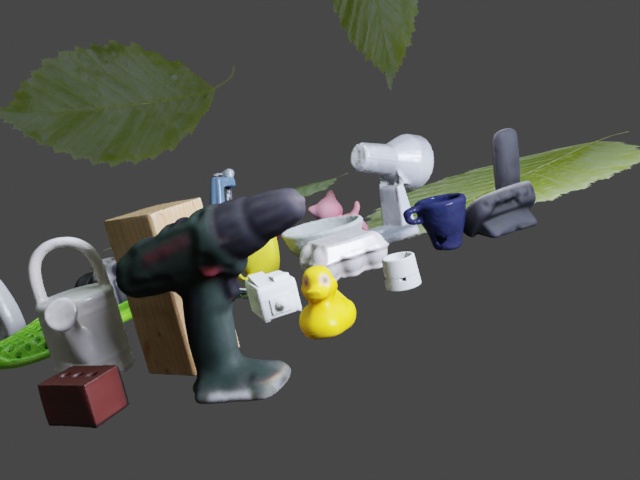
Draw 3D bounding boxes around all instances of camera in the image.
[{"bbox_3d":[-0.431,0.084,1.187,0.136,0.101,0.143,-6,12,32],"label":"camera"}]

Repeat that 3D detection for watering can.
[{"bbox_3d":[-0.320,0.091,0.760,0.101,0.194,0.172,-20,13,-32],"label":"watering can"}]

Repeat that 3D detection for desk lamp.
[{"bbox_3d":[0.149,-0.111,1.214,0.204,0.214,0.117,-21,13,-36],"label":"desk lamp"}]

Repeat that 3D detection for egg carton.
[{"bbox_3d":[0.041,0.027,1.011,0.150,0.069,0.107,-17,11,-23],"label":"egg carton"}]

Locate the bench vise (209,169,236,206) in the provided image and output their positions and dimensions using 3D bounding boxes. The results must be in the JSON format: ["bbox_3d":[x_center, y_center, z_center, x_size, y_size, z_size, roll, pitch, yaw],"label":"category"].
[{"bbox_3d":[-0.200,-0.031,1.189,0.121,0.220,0.208,-8,12,24],"label":"bench vise"}]

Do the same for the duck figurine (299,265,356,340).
[{"bbox_3d":[0.004,0.074,0.761,0.077,0.086,0.105,-10,11,13],"label":"duck figurine"}]

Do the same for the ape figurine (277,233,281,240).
[{"bbox_3d":[-0.146,-0.039,1.519,0.076,0.092,0.077,-15,11,-14],"label":"ape figurine"}]

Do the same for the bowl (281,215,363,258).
[{"bbox_3d":[0.011,0.004,1.153,0.167,0.075,0.167,-12,11,3],"label":"bowl"}]

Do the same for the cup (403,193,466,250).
[{"bbox_3d":[0.209,-0.026,1.021,0.118,0.095,0.091,-15,11,-13],"label":"cup"}]

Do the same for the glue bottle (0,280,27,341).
[{"bbox_3d":[-0.574,0.110,1.018,0.078,0.173,0.037,-7,12,28],"label":"glue bottle"}]

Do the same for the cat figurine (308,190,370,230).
[{"bbox_3d":[0.041,-0.058,1.326,0.127,0.118,0.067,-6,13,33],"label":"cat figurine"}]

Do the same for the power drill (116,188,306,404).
[{"bbox_3d":[-0.101,0.063,0.611,0.229,0.208,0.076,-9,11,19],"label":"power drill"}]

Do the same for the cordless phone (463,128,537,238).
[{"bbox_3d":[0.320,-0.104,1.055,0.148,0.185,0.094,-19,12,-28],"label":"cordless phone"}]
